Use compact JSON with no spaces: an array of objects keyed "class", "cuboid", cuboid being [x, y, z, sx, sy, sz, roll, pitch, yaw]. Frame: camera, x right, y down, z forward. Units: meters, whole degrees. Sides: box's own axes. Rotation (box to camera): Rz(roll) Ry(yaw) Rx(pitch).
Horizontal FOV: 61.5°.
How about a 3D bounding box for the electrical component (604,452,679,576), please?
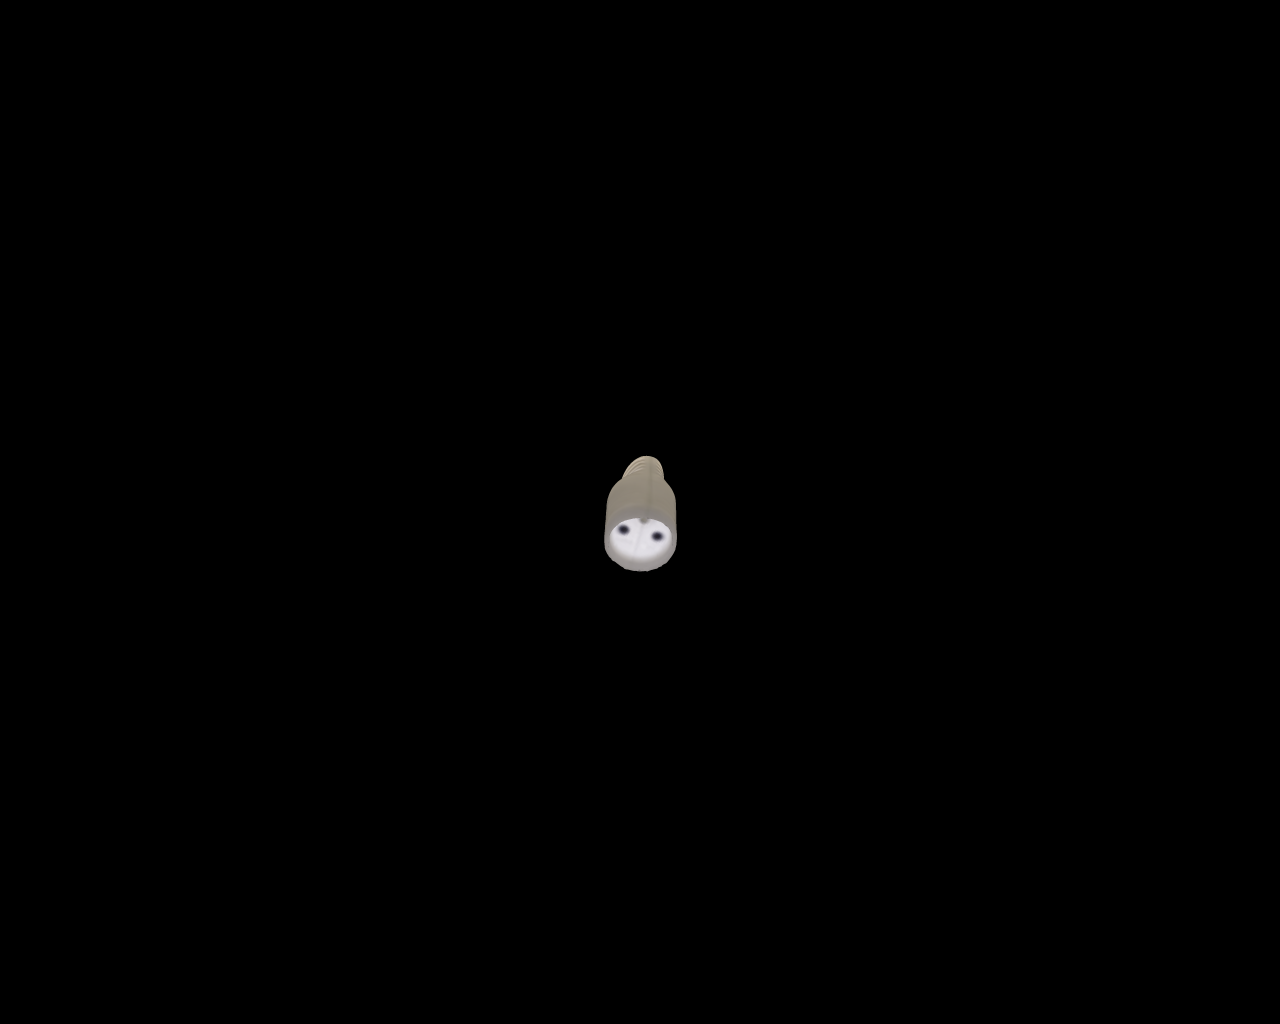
[{"class":"electrical component","cuboid":[0.001,-0.003,0.650,0.043,0.043,0.081,0,34,0]}]
